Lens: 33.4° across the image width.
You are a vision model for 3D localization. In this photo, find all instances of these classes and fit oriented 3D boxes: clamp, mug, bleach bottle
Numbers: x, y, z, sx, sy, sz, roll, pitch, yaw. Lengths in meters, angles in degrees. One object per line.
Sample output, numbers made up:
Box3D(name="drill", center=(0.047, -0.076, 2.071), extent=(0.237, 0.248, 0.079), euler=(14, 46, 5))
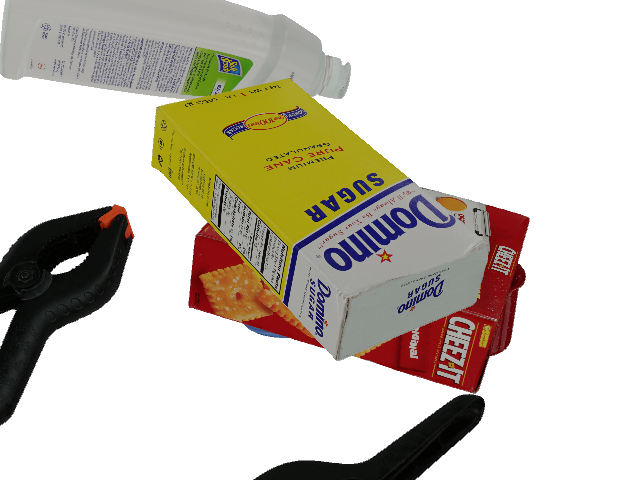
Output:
Box3D(name="clamp", center=(0.025, 0.159, 0.650), extent=(0.210, 0.036, 0.164), euler=(-6, 29, 3))
Box3D(name="clamp", center=(-0.196, 0.033, 0.684), extent=(0.120, 0.039, 0.171), euler=(27, 53, 18))
Box3D(name="mug", center=(0.155, 0.060, 1.099), extent=(0.093, 0.081, 0.117), euler=(-3, 28, -10))
Box3D(name="bleach bottle", center=(-0.103, -0.141, 0.788), extent=(0.250, 0.068, 0.103), euler=(11, -28, -14))

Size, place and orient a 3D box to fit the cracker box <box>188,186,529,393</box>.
Box3D(name="cracker box", center=(0.033, 0.016, 0.787), extent=(0.214, 0.072, 0.164), euler=(16, 31, 11))

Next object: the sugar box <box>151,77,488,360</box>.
Box3D(name="sugar box", center=(-0.005, -0.020, 0.555), extent=(0.093, 0.048, 0.176), euler=(-19, 44, -33))

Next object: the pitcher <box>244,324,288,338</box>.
Box3D(name="pitcher", center=(-0.040, -0.004, 1.324), extent=(0.145, 0.243, 0.148), euler=(12, 15, 39))
